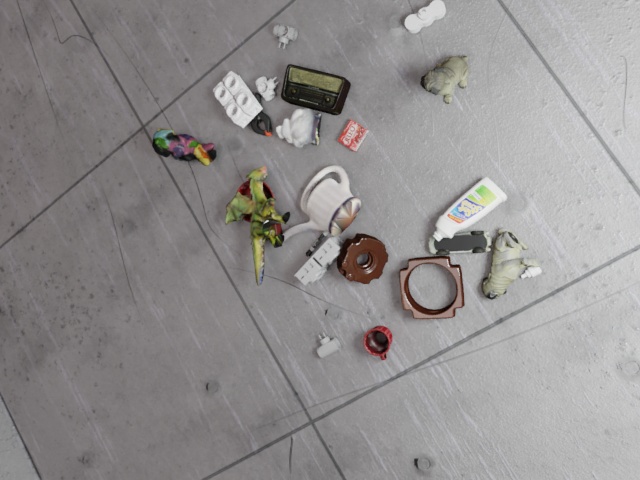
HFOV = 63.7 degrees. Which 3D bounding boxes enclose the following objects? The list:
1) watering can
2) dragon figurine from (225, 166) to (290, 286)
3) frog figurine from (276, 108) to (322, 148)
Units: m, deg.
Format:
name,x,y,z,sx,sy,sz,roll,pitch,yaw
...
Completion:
name,x,y,z,sx,sy,sz,roll,pitch,yaw
watering can,0.005,-0.091,1.798,0.227,0.103,0.345,41,104,34
dragon figurine,-0.247,-0.066,1.857,0.244,0.122,0.408,22,98,34
frog figurine,-0.081,-0.397,1.824,0.159,0.125,0.135,5,114,7
